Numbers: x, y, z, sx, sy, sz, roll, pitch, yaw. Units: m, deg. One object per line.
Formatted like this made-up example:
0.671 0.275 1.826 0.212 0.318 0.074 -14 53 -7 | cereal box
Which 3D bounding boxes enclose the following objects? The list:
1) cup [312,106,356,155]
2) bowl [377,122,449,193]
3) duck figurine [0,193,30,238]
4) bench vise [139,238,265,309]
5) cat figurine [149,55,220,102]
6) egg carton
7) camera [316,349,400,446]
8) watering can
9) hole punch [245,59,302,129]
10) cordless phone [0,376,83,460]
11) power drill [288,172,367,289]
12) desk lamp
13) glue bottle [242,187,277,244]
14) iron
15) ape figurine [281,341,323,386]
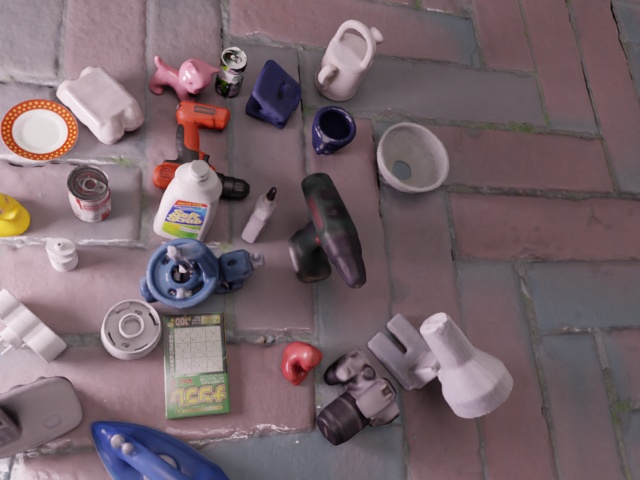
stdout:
0.014 -0.209 1.195 0.092 0.095 0.118 31 64 -5 | cup
0.192 -0.167 1.250 0.168 0.074 0.167 6 68 -16 | bowl
-0.545 -0.053 0.955 0.105 0.086 0.077 19 65 -11 | duck figurine
-0.197 0.033 0.963 0.208 0.219 0.121 -29 81 -25 | bench vise
-0.269 -0.328 1.135 0.128 0.117 0.067 19 65 -10 | cat figurine
-0.413 -0.256 1.086 0.150 0.069 0.107 44 63 2 | egg carton
0.056 0.286 1.017 0.137 0.100 0.143 -31 82 -26 | camera
0.065 -0.398 1.229 0.101 0.193 0.173 28 64 -6 | watering can
-0.090 -0.307 1.200 0.101 0.091 0.109 23 64 -9 | hole punch
-0.428 0.248 0.823 0.148 0.185 0.094 -23 78 -24 | cordless phone
0.010 0.004 1.049 0.076 0.208 0.229 -11 74 -22 | power drill
0.215 0.218 1.032 0.203 0.213 0.118 47 63 3 | desk lamp
-0.104 -0.055 1.054 0.037 0.173 0.078 26 64 -7 | glue bottle
-0.248 0.349 0.868 0.258 0.141 0.119 36 63 -2 | iron
-0.028 0.214 1.021 0.078 0.092 0.076 -11 73 -21 | ape figurine
